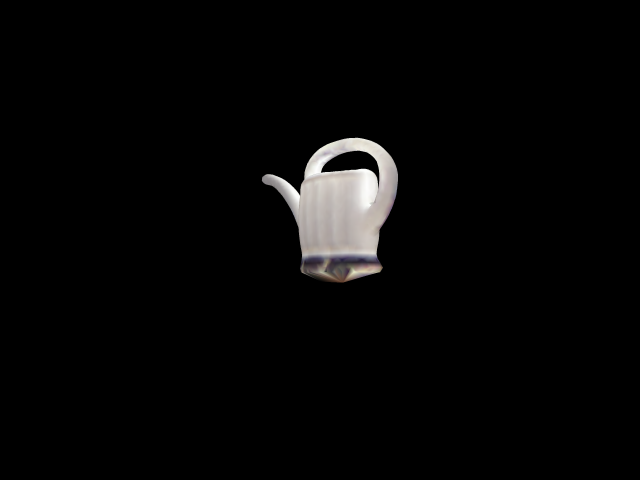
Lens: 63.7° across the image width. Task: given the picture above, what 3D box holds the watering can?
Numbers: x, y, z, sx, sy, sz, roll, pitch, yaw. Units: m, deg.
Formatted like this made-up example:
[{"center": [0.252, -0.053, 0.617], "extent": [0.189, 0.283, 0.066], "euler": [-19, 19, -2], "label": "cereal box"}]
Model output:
[{"center": [0.003, -0.043, 0.850], "extent": [0.104, 0.226, 0.346], "euler": [5, -7, -36], "label": "watering can"}]
